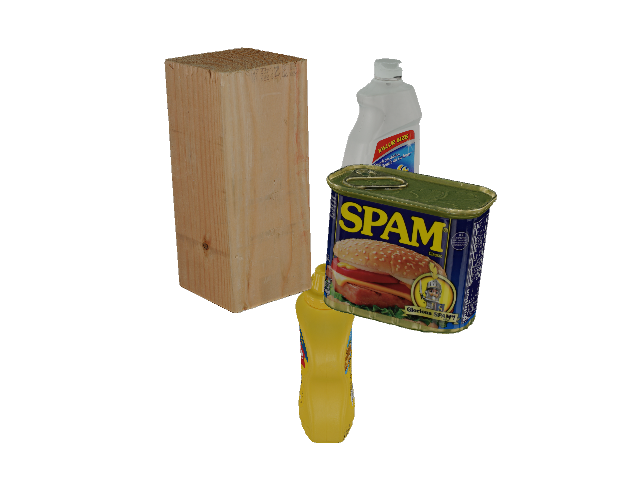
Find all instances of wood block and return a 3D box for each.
[{"bbox_3d":[-0.070,-0.055,0.926,0.090,0.206,0.091,-17,25,-37],"label":"wood block"}]

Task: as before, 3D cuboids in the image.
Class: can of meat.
[{"bbox_3d":[0.052,0.005,0.665,0.102,0.084,0.057,13,22,23],"label":"can of meat"}]

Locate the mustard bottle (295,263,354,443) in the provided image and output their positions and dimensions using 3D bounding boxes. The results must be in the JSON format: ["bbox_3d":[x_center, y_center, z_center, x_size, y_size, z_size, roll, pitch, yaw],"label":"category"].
[{"bbox_3d":[0.006,0.102,1.044,0.058,0.192,0.096,1,38,2],"label":"mustard bottle"}]

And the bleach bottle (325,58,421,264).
[{"bbox_3d":[0.062,-0.078,1.209,0.102,0.251,0.068,-7,21,-24],"label":"bleach bottle"}]
